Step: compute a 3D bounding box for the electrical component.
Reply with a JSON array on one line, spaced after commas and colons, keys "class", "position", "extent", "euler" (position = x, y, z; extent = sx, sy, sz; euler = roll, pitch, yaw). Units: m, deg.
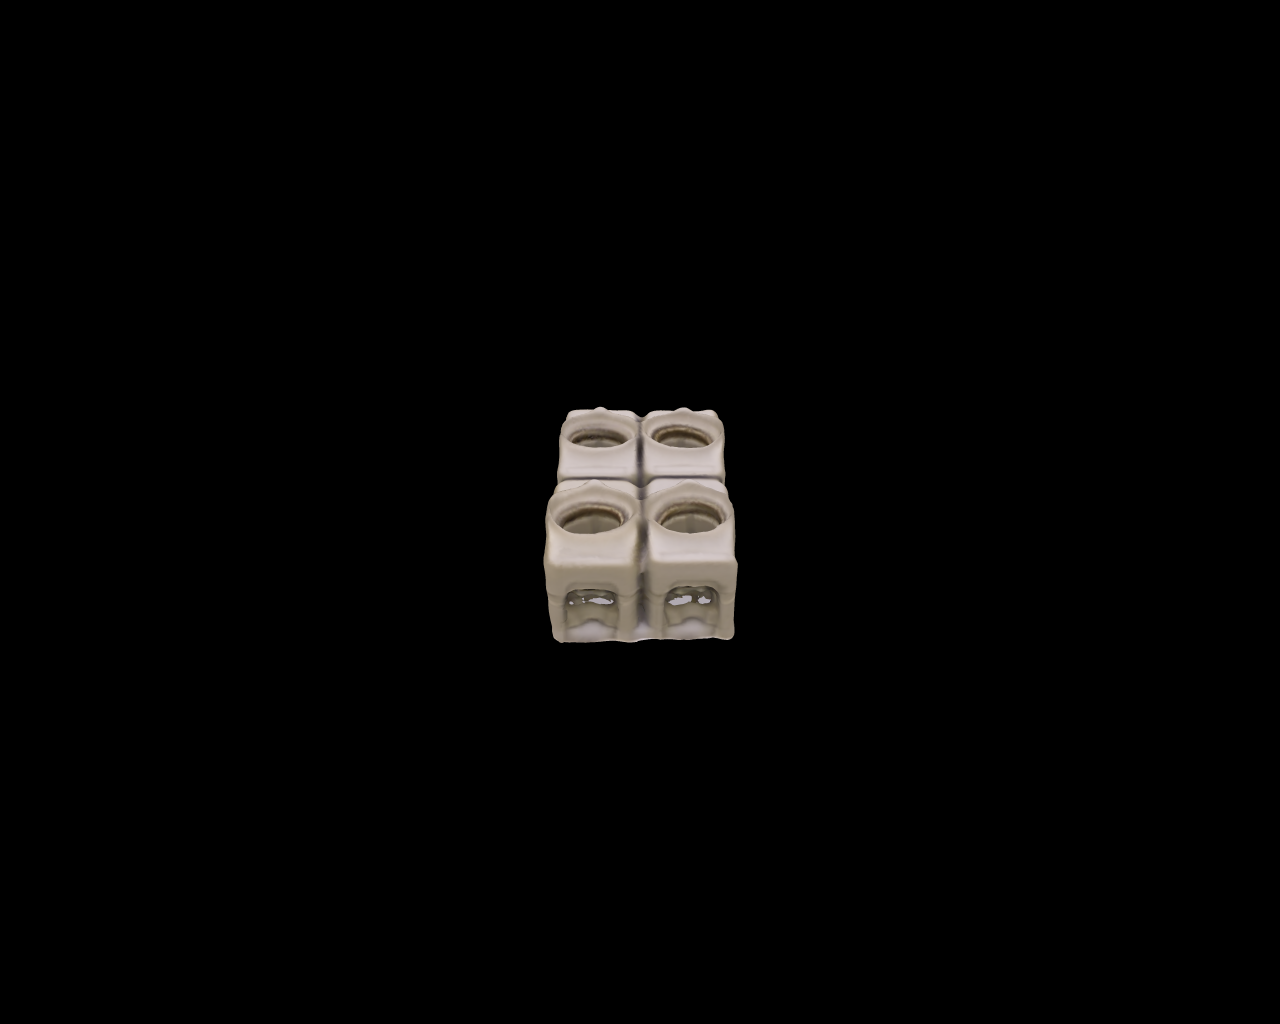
[{"class": "electrical component", "position": [0.001, -0.003, 0.650], "extent": [0.105, 0.060, 0.186], "euler": [0, 32, 0]}]
